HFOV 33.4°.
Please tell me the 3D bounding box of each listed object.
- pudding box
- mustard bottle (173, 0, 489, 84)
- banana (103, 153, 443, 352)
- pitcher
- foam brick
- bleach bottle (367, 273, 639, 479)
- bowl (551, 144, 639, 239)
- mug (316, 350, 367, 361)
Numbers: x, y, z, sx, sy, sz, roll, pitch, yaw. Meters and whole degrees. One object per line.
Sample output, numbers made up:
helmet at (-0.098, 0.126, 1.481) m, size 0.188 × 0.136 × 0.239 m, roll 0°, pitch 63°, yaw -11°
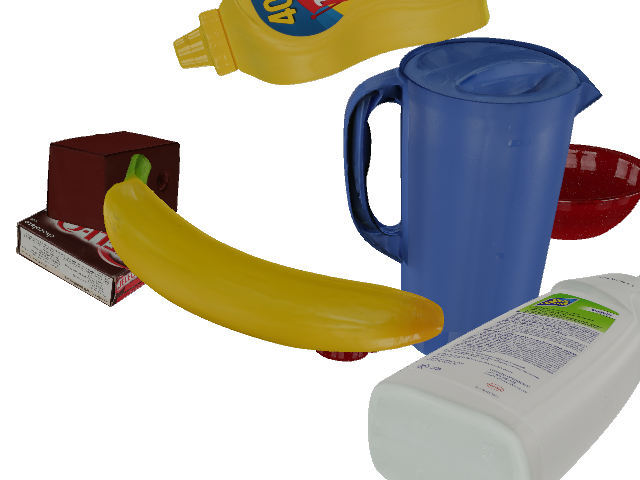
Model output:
pudding box at (-0.199, 0.004, 0.952) m, size 0.114 × 0.039 × 0.089 m, roll 25°, pitch 33°, yaw 20°
mustard bottle at (0.001, -0.145, 0.669) m, size 0.191 × 0.096 × 0.058 m, roll -18°, pitch -37°, yaw 0°
banana at (-0.039, 0.012, 0.517) m, size 0.198 × 0.069 × 0.037 m, roll 28°, pitch -31°, yaw 22°
pitcher at (0.111, -0.026, 0.829) m, size 0.149 × 0.243 × 0.144 m, roll 24°, pitch 37°, yaw 34°
foam brick at (-0.141, -0.042, 0.729) m, size 0.051 × 0.053 × 0.078 m, roll 15°, pitch 20°, yaw 29°
bleach bottle at (0.141, 0.073, 0.614) m, size 0.103 × 0.068 × 0.250 m, roll 17°, pitch 28°, yaw 39°
bowl at (0.235, -0.043, 1.025) m, size 0.162 × 0.055 × 0.162 m, roll -2°, pitch 24°, yaw 1°
mug at (0.043, 0.121, 1.501) m, size 0.117 × 0.081 × 0.093 m, roll 17°, pitch 23°, yaw 29°
